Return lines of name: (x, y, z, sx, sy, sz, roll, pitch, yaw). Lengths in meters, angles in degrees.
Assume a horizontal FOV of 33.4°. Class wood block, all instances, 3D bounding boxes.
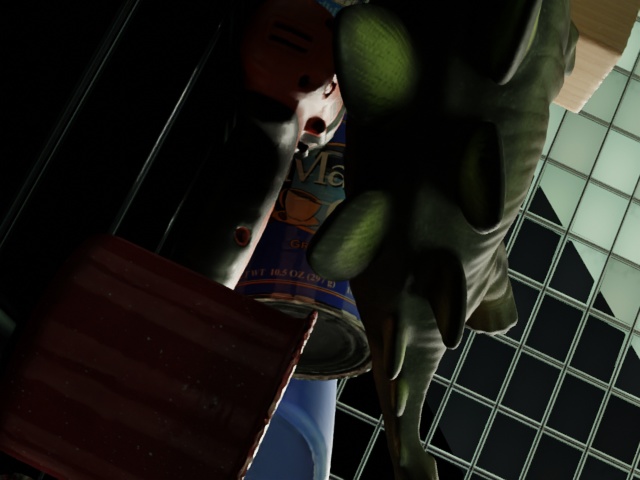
wood block: (0.132, -0.193, 0.813, 0.090, 0.206, 0.090, 113, 2, -65)

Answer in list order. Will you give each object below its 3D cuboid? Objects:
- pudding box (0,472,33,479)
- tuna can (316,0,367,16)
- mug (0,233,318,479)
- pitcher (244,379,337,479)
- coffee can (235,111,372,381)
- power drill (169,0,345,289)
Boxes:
pudding box: (-0.087, 0.140, 0.345, 0.039, 0.113, 0.090, -5, -131, 43)
tuna can: (0.003, -0.126, 0.672, 0.086, 0.034, 0.086, 33, 82, -89)
mug: (-0.055, 0.046, 0.372, 0.117, 0.081, 0.093, -63, 177, -71)
pitcher: (-0.043, 0.140, 0.831, 0.243, 0.149, 0.145, -93, -155, -79)
coffee can: (-0.004, 0.001, 0.653, 0.103, 0.102, 0.140, 114, -11, -58)
power drill: (-0.040, -0.014, 0.530, 0.184, 0.057, 0.187, 79, 33, -82)
